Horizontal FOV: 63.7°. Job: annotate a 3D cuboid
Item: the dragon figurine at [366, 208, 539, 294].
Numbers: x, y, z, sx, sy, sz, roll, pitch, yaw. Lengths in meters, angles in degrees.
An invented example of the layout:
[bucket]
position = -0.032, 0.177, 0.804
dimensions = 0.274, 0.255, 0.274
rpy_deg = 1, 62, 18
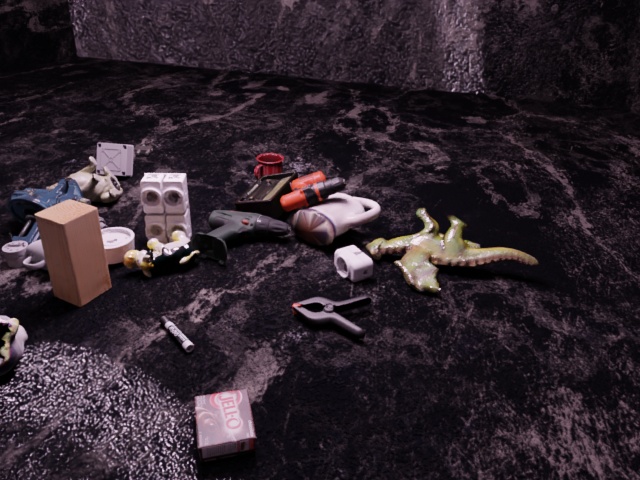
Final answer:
[dragon figurine]
position = 0.302, 0.052, 1.284
dimensions = 0.413, 0.119, 0.247
rpy_deg = 19, 50, 31

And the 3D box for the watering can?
[watering can]
position = 0.004, -0.074, 1.466
dimensions = 0.348, 0.102, 0.227
rpy_deg = 9, 29, 42

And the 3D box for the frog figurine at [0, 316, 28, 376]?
[frog figurine]
position = -0.625, 0.199, 0.958
dimensions = 0.139, 0.122, 0.158
rpy_deg = -34, 8, -35
